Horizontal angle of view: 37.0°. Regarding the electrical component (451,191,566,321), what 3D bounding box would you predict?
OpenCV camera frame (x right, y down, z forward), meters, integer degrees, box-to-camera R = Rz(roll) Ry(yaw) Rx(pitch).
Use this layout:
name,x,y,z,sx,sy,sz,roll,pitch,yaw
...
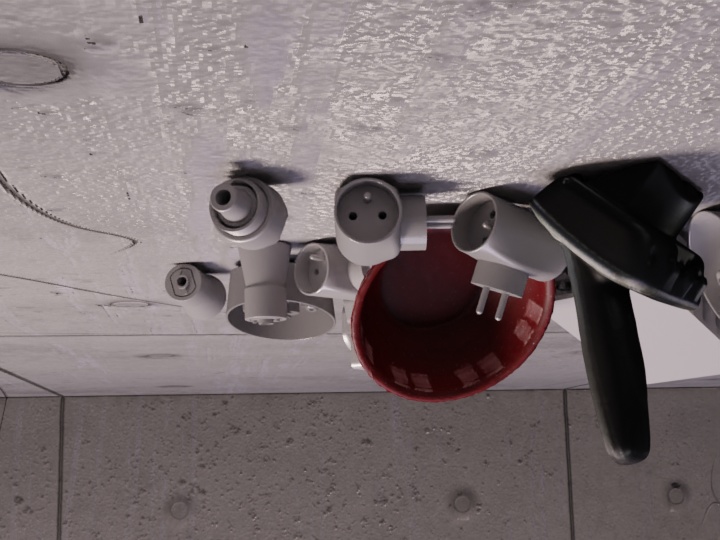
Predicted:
name,x,y,z,sx,sy,sz,roll,pitch,yaw
electrical component,0.100,-0.005,0.740,0.077,0.079,0.043,19,177,-37

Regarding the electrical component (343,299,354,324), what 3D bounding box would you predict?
name,x,y,z,sx,sy,sz,roll,pitch,yaw
electrical component,0.020,0.023,0.972,0.057,0.058,0.078,-8,-167,10

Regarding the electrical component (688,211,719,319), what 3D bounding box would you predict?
name,x,y,z,sx,sy,sz,roll,pitch,yaw
electrical component,0.290,0.002,0.797,0.064,0.099,0.099,-7,171,-6

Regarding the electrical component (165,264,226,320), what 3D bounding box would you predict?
name,x,y,z,sx,sy,sz,roll,pitch,yaw
electrical component,-0.152,0.018,0.983,0.044,0.044,0.065,-3,165,9

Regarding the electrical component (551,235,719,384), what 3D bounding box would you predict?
name,x,y,z,sx,sy,sz,roll,pitch,yaw
electrical component,0.242,0.030,0.907,0.105,0.060,0.186,-14,146,37

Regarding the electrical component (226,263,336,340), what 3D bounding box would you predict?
name,x,y,z,sx,sy,sz,roll,pitch,yaw
electrical component,-0.072,0.027,0.971,0.099,0.064,0.099,-1,170,0

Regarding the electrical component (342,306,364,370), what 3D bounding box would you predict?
name,x,y,z,sx,sy,sz,roll,pitch,yaw
electrical component,0.019,0.052,1.053,0.056,0.089,0.050,-7,169,29

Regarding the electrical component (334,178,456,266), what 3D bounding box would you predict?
name,x,y,z,sx,sy,sz,roll,pitch,yaw
electrical component,0.023,-0.031,0.711,0.079,0.044,0.077,-1,170,0

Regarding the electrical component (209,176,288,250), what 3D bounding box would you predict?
name,x,y,z,sx,sy,sz,roll,pitch,yaw
electrical component,-0.073,-0.038,0.667,0.043,0.043,0.062,-4,168,15

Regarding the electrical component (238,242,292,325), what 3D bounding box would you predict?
name,x,y,z,sx,sy,sz,roll,pitch,yaw
electrical component,-0.078,0.012,0.884,0.044,0.065,0.044,-2,170,0

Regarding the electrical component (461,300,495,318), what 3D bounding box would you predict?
name,x,y,z,sx,sy,sz,roll,pitch,yaw
electrical component,0.104,0.014,0.896,0.096,0.061,0.062,7,172,16

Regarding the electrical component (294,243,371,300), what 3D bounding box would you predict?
name,x,y,z,sx,sy,sz,roll,pitch,yaw
electrical component,0.000,0.000,0.885,0.077,0.044,0.079,8,166,-44
